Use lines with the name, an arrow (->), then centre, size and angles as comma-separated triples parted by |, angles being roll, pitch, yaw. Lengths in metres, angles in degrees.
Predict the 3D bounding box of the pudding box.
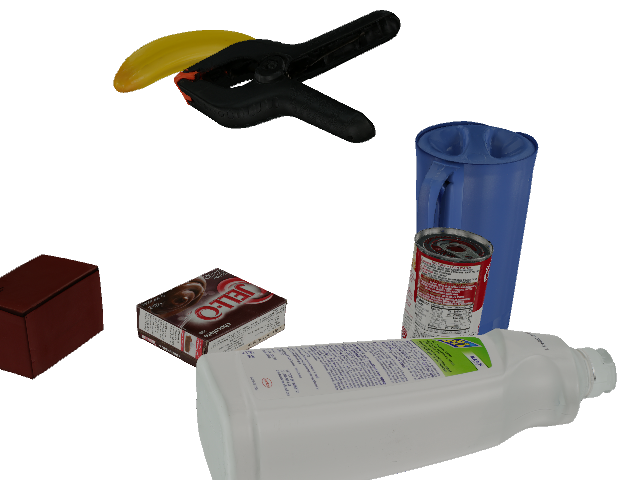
pudding box -> -0.100, 0.071, 0.988 | 0.090, 0.039, 0.113 | 21, 32, 32

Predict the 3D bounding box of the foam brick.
foam brick -> -0.196, 0.051, 0.743 | 0.053, 0.051, 0.078 | 12, 28, 27

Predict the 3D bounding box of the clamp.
clamp -> -0.022, -0.125, 0.788 | 0.172, 0.120, 0.039 | 8, -39, 24

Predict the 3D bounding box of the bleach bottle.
bleach bottle -> 0.059, 0.094, 0.622 | 0.250, 0.068, 0.103 | -5, 21, -15

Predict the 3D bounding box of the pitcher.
pitcher -> 0.163, -0.002, 1.206 | 0.149, 0.243, 0.145 | -5, 26, -10

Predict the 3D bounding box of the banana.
banana -> -0.124, -0.184, 1.085 | 0.197, 0.070, 0.037 | -8, -39, -31

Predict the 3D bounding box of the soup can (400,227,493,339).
soup can -> 0.108, 0.048, 0.926 | 0.068, 0.102, 0.068 | 5, 23, -2
